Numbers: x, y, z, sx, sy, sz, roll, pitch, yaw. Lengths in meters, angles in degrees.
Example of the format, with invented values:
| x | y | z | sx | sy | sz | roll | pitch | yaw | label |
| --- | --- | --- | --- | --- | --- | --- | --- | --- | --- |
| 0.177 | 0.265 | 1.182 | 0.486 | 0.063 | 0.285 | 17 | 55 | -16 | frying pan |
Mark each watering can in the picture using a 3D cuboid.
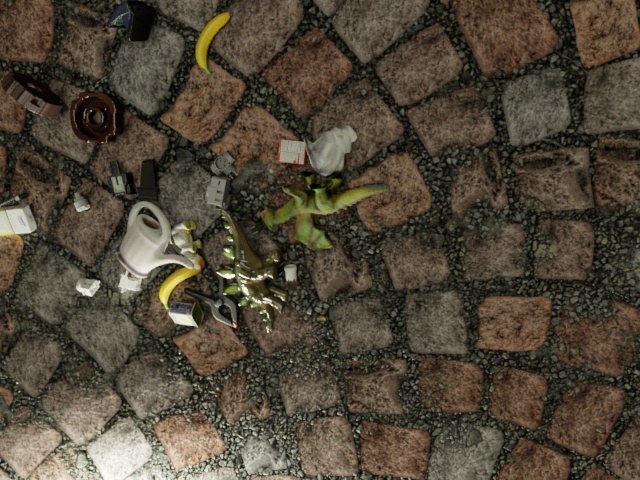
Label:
| x | y | z | sx | sy | sz | roll | pitch | yaw | label |
| --- | --- | --- | --- | --- | --- | --- | --- | --- | --- |
| -0.537 | 0.031 | 1.646 | 0.353 | 0.104 | 0.221 | 48 | 111 | 29 | watering can |

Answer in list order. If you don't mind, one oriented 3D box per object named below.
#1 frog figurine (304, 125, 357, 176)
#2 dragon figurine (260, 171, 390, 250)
| x | y | z | sx | sy | sz | roll | pitch | yaw | label |
| --- | --- | --- | --- | --- | --- | --- | --- | --- | --- |
| 0.043 | -0.270 | 1.556 | 0.159 | 0.125 | 0.134 | -19 | 123 | 4 | frog figurine |
| 0.005 | -0.081 | 1.613 | 0.410 | 0.124 | 0.238 | 6 | 117 | 9 | dragon figurine |
